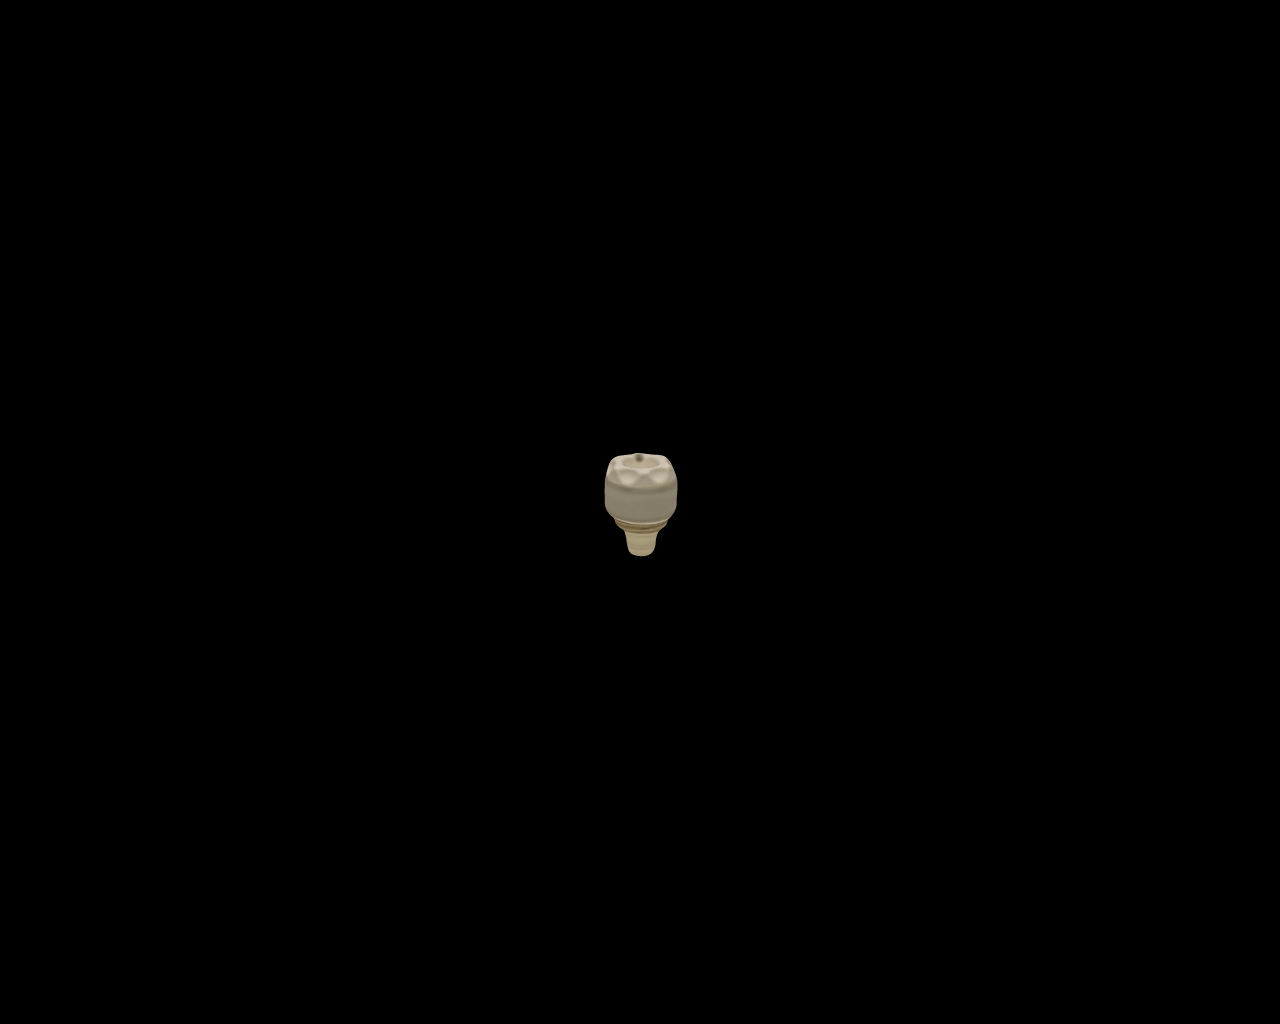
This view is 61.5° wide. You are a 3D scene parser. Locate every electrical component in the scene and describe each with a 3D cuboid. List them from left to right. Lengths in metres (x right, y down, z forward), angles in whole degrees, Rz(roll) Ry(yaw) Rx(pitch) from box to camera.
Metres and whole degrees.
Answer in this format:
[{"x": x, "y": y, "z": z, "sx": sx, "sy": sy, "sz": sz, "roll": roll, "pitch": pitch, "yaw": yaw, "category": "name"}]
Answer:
[{"x": 0.001, "y": -0.003, "z": 0.650, "sx": 0.043, "sy": 0.062, "sz": 0.043, "roll": 0, "pitch": 22, "yaw": 0, "category": "electrical component"}]
